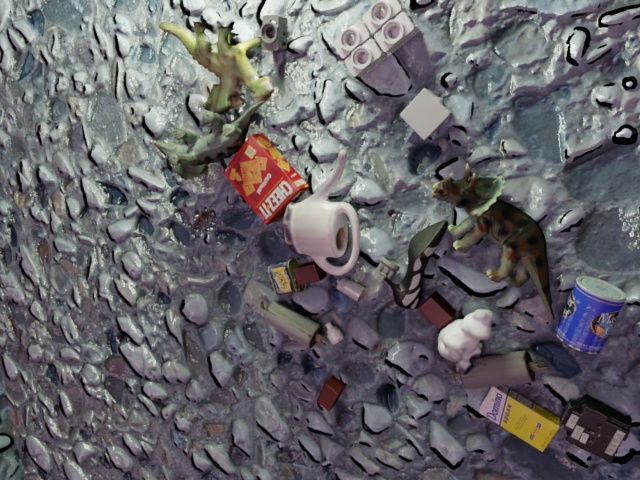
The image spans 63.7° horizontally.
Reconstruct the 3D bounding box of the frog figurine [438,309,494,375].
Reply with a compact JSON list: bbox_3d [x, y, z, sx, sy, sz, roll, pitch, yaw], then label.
[{"bbox_3d":[0.358,0.229,1.272,0.138,0.156,0.124,-21,39,-25],"label":"frog figurine"}]

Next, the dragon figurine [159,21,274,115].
[{"bbox_3d":[-0.295,-0.476,1.450,0.412,0.240,0.123,16,16,24],"label":"dragon figurine"}]

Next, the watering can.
[{"bbox_3d":[0.004,-0.071,1.408,0.224,0.344,0.105,2,15,29],"label":"watering can"}]
